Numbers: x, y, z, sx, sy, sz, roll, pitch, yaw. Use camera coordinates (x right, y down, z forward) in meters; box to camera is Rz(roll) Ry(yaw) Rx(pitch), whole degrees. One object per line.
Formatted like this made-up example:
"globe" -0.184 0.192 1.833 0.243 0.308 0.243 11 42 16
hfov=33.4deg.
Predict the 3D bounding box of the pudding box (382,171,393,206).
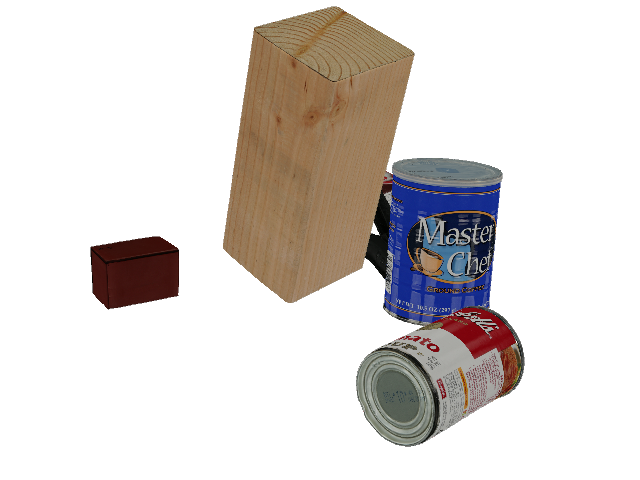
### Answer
"pudding box" 0.054 -0.069 1.508 0.113 0.039 0.090 -23 38 -33

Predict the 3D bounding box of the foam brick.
"foam brick" -0.188 0.031 1.083 0.078 0.051 0.053 -10 21 -27

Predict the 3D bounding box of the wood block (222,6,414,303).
"wood block" -0.007 -0.066 0.845 0.090 0.206 0.090 -24 49 -38

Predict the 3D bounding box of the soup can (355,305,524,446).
"soup can" 0.080 0.090 0.715 0.069 0.068 0.102 0 13 44

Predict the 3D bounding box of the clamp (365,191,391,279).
"clamp" 0.073 0.007 1.241 0.164 0.036 0.210 -24 53 -40

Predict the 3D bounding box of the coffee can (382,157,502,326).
"coffee can" 0.114 0.000 1.011 0.103 0.140 0.103 3 15 -1
